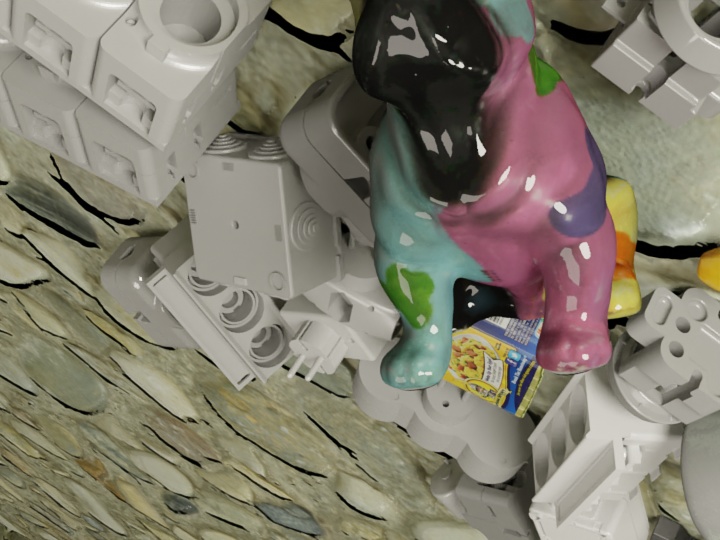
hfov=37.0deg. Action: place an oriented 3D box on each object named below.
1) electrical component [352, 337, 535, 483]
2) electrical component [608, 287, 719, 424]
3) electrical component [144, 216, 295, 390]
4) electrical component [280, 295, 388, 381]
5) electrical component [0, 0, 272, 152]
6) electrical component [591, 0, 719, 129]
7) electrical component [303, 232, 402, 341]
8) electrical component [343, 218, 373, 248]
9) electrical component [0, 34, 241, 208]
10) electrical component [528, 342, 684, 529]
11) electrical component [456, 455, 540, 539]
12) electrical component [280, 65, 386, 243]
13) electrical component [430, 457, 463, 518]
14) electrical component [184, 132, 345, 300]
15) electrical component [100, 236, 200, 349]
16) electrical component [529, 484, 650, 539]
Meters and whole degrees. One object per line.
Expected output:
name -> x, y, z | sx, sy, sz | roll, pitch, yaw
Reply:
electrical component -> 0.062, 0.093, 0.763 | 0.138, 0.052, 0.073 | 30, 152, 8
electrical component -> 0.170, 0.050, 0.576 | 0.078, 0.058, 0.057 | 36, 149, -3
electrical component -> -0.100, 0.020, 0.806 | 0.063, 0.079, 0.121 | 34, 163, 54
electrical component -> -0.024, 0.047, 0.755 | 0.066, 0.076, 0.047 | 3, 139, 45
electrical component -> -0.132, -0.148, 0.551 | 0.150, 0.089, 0.061 | 36, 152, -4
electrical component -> 0.127, -0.091, 0.415 | 0.066, 0.048, 0.055 | 36, 160, -3
electrical component -> 0.000, 0.000, 0.692 | 0.077, 0.043, 0.079 | 29, 149, 10
electrical component -> 0.001, -0.044, 0.633 | 0.035, 0.035, 0.061 | 4, 138, 43
electrical component -> -0.158, -0.117, 0.628 | 0.150, 0.089, 0.061 | 27, 151, 13
electrical component -> 0.151, 0.106, 0.669 | 0.063, 0.078, 0.121 | 4, 151, -5
electrical component -> 0.117, 0.182, 0.845 | 0.056, 0.050, 0.089 | 5, 141, 41
electrical component -> 0.007, -0.060, 0.580 | 0.095, 0.053, 0.059 | 46, 150, -22
electrical component -> 0.093, 0.190, 0.894 | 0.078, 0.040, 0.040 | 47, 150, -23
electrical component -> -0.061, -0.034, 0.660 | 0.100, 0.048, 0.099 | 11, 114, 37
electrical component -> -0.155, 0.019, 0.875 | 0.059, 0.053, 0.095 | 0, 137, 46
electrical component -> 0.165, 0.172, 0.767 | 0.062, 0.061, 0.096 | 12, 145, 33
